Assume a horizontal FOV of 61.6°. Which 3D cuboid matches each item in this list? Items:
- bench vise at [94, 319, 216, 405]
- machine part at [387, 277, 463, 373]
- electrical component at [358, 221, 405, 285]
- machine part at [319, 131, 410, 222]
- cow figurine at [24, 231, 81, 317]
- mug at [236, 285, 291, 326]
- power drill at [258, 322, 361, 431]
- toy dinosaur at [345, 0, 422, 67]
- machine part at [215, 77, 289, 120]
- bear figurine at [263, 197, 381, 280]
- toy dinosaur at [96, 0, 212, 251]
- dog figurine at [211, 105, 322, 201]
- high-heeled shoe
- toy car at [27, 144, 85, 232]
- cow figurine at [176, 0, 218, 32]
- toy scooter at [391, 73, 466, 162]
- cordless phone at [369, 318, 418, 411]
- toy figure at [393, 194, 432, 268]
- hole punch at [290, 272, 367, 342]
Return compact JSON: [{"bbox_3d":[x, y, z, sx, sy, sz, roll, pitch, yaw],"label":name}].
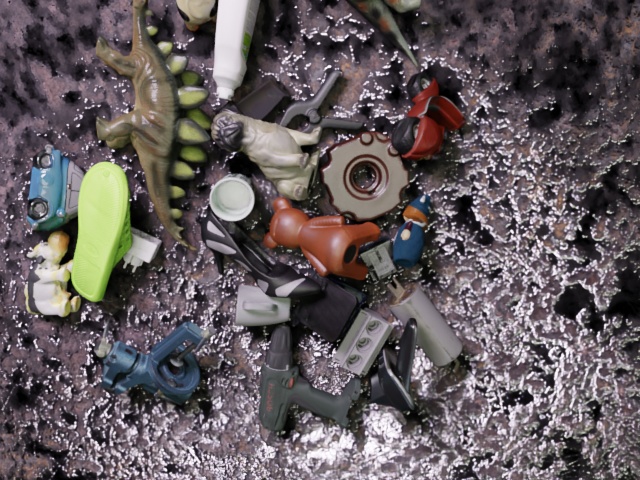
[{"bbox_3d":[-0.306,0.224,1.046,0.240,0.129,0.223,-38,110,22],"label":"bench vise"},{"bbox_3d":[0.217,0.173,1.104,0.079,0.079,0.243,-39,101,4],"label":"machine part"},{"bbox_3d":[0.114,0.022,1.081,0.075,0.048,0.119,-23,104,0],"label":"electrical component"},{"bbox_3d":[0.087,-0.122,1.046,0.179,0.056,0.179,-1,102,-3],"label":"machine part"},{"bbox_3d":[-0.525,0.064,1.039,0.098,0.068,0.167,1,100,2],"label":"cow figurine"},{"bbox_3d":[-0.110,0.129,1.059,0.107,0.109,0.081,4,76,-8],"label":"mug"},{"bbox_3d":[-0.023,0.298,1.111,0.207,0.086,0.231,15,102,-10],"label":"power drill"},{"bbox_3d":[0.077,-0.506,0.942,0.192,0.131,0.404,-3,106,9],"label":"toy dinosaur"},{"bbox_3d":[-0.125,-0.253,1.015,0.139,0.039,0.084,-35,97,5],"label":"machine part"},{"bbox_3d":[-0.005,-0.004,1.035,0.196,0.132,0.120,23,104,38],"label":"bear figurine"},{"bbox_3d":[-0.298,-0.208,0.981,0.199,0.105,0.470,0,106,-7],"label":"toy dinosaur"},{"bbox_3d":[-0.103,-0.156,1.004,0.191,0.121,0.172,15,134,8],"label":"dog figurine"},{"bbox_3d":[-0.112,0.022,1.033,0.249,0.086,0.145,10,119,11],"label":"high-heeled shoe"},{"bbox_3d":[-0.484,-0.091,0.999,0.103,0.109,0.161,8,90,-28],"label":"toy car"},{"bbox_3d":[-0.232,-0.470,0.918,0.085,0.127,0.194,-16,104,-4],"label":"cow figurine"},{"bbox_3d":[0.213,-0.216,1.013,0.135,0.075,0.184,25,68,-21],"label":"toy scooter"},{"bbox_3d":[0.159,0.230,1.074,0.089,0.146,0.184,11,103,2],"label":"cordless phone"},{"bbox_3d":[0.182,-0.023,1.054,0.058,0.064,0.154,16,67,4],"label":"toy figure"},{"bbox_3d":[0.022,0.133,1.087,0.116,0.092,0.142,33,102,20],"label":"hole punch"}]
